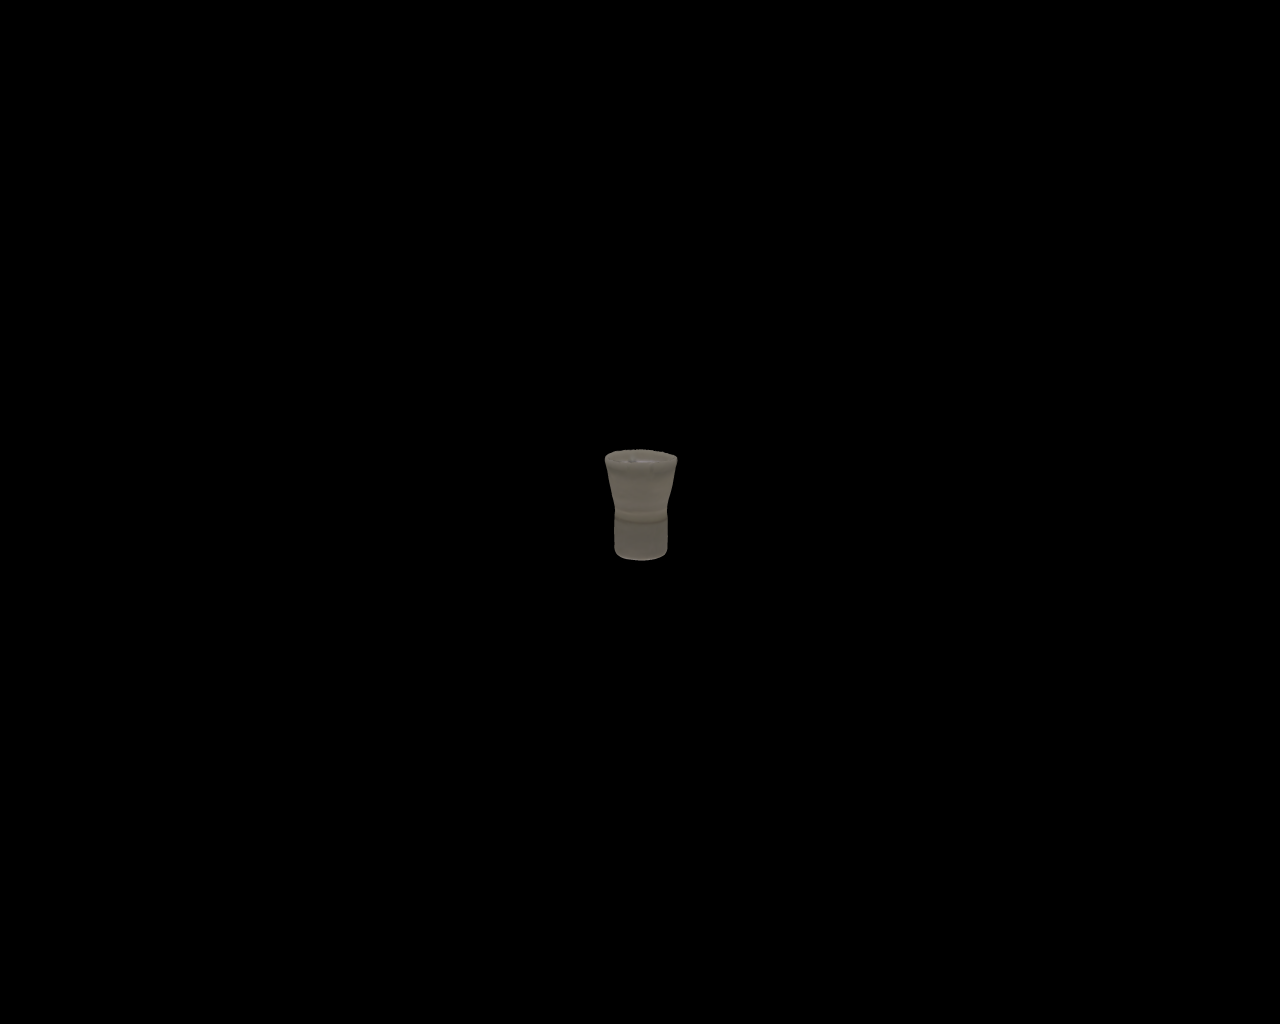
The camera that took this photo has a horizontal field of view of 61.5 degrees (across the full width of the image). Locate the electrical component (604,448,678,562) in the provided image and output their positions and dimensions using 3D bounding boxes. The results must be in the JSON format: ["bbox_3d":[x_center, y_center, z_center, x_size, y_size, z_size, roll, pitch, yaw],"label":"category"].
[{"bbox_3d":[0.001,-0.003,0.650,0.044,0.065,0.044,0,15,0],"label":"electrical component"}]
